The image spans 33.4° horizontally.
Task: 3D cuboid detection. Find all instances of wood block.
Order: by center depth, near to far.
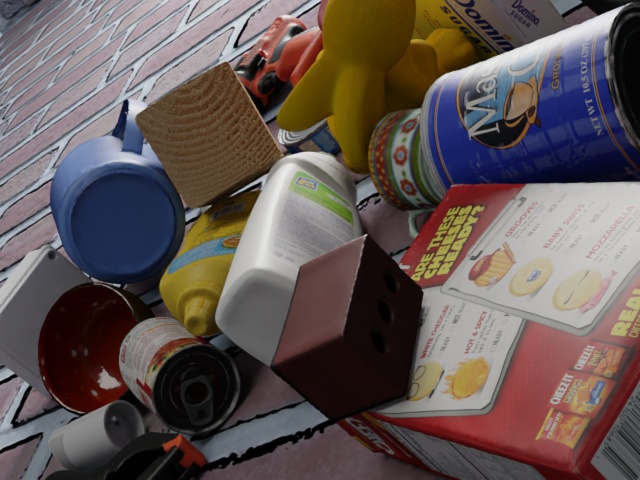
[{"bbox_3d":[-0.091,-0.088,0.949,0.090,0.091,0.206,-31,3,1],"label":"wood block"}]

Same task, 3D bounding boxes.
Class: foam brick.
[{"bbox_3d":[0.016,0.046,0.563,0.051,0.053,0.078,-29,30,34],"label":"foam brick"}]

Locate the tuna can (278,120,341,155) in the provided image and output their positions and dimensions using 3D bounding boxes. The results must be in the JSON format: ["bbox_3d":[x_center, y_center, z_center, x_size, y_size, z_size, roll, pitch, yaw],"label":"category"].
[{"bbox_3d":[0.003,-0.111,1.011,0.086,0.033,0.086,-35,27,20],"label":"tuna can"}]

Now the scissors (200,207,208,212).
[{"bbox_3d":[-0.111,-0.001,1.036,0.096,0.016,0.202,-50,25,-12],"label":"scissors"}]

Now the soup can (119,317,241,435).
[{"bbox_3d":[-0.110,0.101,0.816,0.068,0.068,0.102,-49,25,-10],"label":"soup can"}]

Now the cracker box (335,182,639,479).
[{"bbox_3d":[0.113,0.050,0.556,0.164,0.072,0.214,-53,26,-19],"label":"cracker box"}]

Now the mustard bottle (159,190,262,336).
[{"bbox_3d":[-0.076,0.022,0.849,0.096,0.058,0.191,-16,20,15],"label":"mustard bottle"}]

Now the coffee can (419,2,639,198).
[{"bbox_3d":[0.147,-0.074,0.657,0.141,0.102,0.102,-15,38,46],"label":"coffee can"}]

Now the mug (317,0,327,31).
[{"bbox_3d":[0.047,-0.215,1.021,0.093,0.081,0.117,-60,30,2],"label":"mug"}]

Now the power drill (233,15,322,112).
[{"bbox_3d":[-0.040,-0.175,1.147,0.188,0.057,0.184,5,59,57],"label":"power drill"}]

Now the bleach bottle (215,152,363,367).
[{"bbox_3d":[-0.005,0.001,0.799,0.068,0.102,0.250,-52,11,27],"label":"bleach bottle"}]

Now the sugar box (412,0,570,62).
[{"bbox_3d":[0.120,-0.188,0.883,0.048,0.093,0.176,-49,25,-7],"label":"sugar box"}]

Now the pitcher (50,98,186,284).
[{"bbox_3d":[-0.190,-0.040,1.012,0.145,0.149,0.243,-33,13,-7],"label":"pitcher"}]

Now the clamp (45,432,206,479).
[{"bbox_3d":[-0.157,0.186,0.793,0.171,0.039,0.120,-35,33,12],"label":"clamp"}]

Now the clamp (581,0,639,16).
[{"bbox_3d":[0.240,-0.167,0.686,0.210,0.036,0.164,9,57,38],"label":"clamp"}]
